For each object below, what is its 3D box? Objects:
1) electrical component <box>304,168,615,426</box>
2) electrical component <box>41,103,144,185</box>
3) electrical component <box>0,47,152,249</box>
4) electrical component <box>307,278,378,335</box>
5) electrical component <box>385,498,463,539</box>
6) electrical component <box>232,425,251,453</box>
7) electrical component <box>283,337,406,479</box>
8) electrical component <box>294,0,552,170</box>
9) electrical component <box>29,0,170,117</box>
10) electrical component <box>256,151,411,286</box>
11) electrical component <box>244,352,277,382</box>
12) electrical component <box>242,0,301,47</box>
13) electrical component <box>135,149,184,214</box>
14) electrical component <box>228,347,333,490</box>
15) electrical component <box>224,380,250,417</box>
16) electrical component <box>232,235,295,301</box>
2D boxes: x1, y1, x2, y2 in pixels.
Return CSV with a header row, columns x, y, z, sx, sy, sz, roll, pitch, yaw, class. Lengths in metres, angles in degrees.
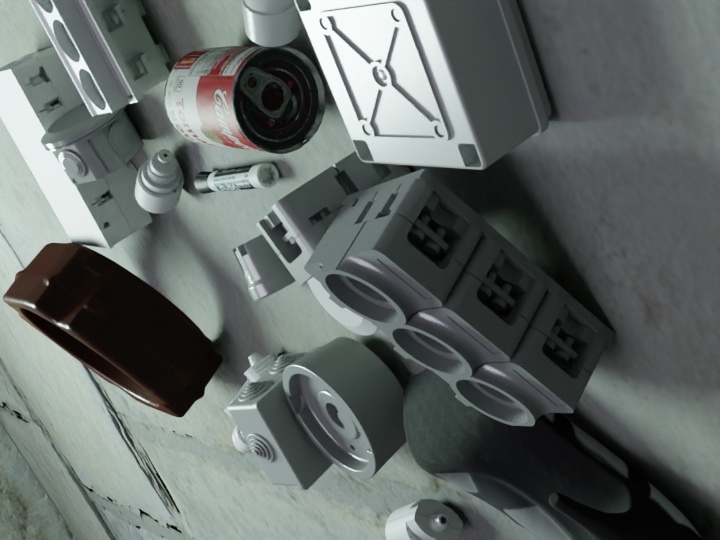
x,y,z,sx,sy,sz,roll,pitch,yaw,class
0.053,0.021,0.605,0.150,0.061,0.089,39,158,-19,electrical component
-0.237,-0.116,0.953,0.080,0.080,0.051,14,138,52,electrical component
-0.281,-0.118,1.041,0.105,0.060,0.186,7,127,56,electrical component
0.000,0.000,0.735,0.080,0.051,0.080,39,149,29,electrical component
0.055,0.215,0.903,0.043,0.043,0.081,52,153,5,electrical component
-0.114,0.169,1.133,0.035,0.035,0.061,49,151,11,electrical component
-0.003,0.103,0.849,0.108,0.060,0.108,39,149,28,electrical component
0.030,-0.111,0.552,0.109,0.056,0.108,11,131,53,electrical component
-0.203,-0.189,0.831,0.079,0.063,0.121,6,126,56,electrical component
-0.009,-0.034,0.667,0.055,0.089,0.050,54,153,1,electrical component
-0.074,0.109,0.989,0.081,0.043,0.043,50,153,9,electrical component
-0.054,-0.166,0.643,0.044,0.044,0.065,41,155,24,electrical component
-0.173,-0.080,0.933,0.040,0.040,0.078,50,153,9,electrical component
-0.054,0.126,0.917,0.048,0.100,0.099,-11,113,47,electrical component
-0.087,0.141,1.040,0.077,0.043,0.079,38,176,-2,electrical component
-0.078,-0.004,0.872,0.046,0.040,0.040,63,153,-4,electrical component
